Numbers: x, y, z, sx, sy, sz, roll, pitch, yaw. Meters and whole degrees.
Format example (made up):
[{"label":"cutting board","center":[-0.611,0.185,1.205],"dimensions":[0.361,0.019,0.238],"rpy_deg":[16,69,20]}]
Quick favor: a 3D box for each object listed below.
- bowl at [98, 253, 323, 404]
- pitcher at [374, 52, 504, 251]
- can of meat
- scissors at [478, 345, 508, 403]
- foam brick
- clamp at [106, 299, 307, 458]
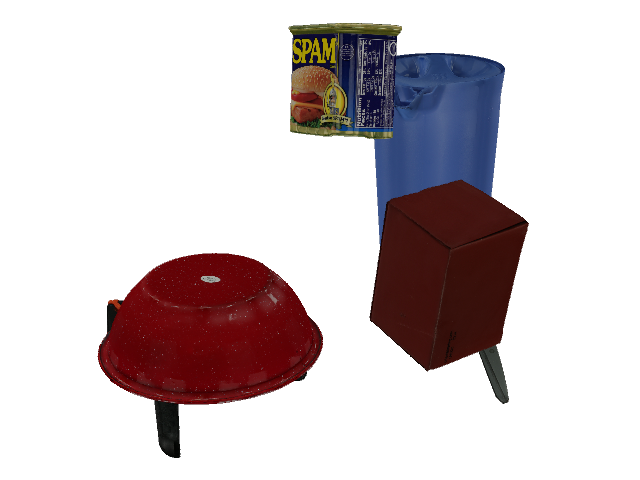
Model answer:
[{"label":"bowl","center":[-0.079,0.052,0.759],"dimensions":[0.162,0.055,0.162],"rpy_deg":[-1,23,0]},{"label":"pitcher","center":[0.123,-0.070,1.107],"dimensions":[0.149,0.243,0.145],"rpy_deg":[-7,24,-15]},{"label":"can of meat","center":[0.016,-0.123,0.823],"dimensions":[0.057,0.084,0.102],"rpy_deg":[-3,10,-29]},{"label":"scissors","center":[0.111,0.054,0.904],"dimensions":[0.096,0.016,0.201],"rpy_deg":[3,44,7]},{"label":"foam brick","center":[0.064,0.017,0.545],"dimensions":[0.052,0.078,0.051],"rpy_deg":[-16,40,-31]},{"label":"clamp","center":[-0.127,0.110,1.015],"dimensions":[0.164,0.036,0.210],"rpy_deg":[-22,40,-32]}]
